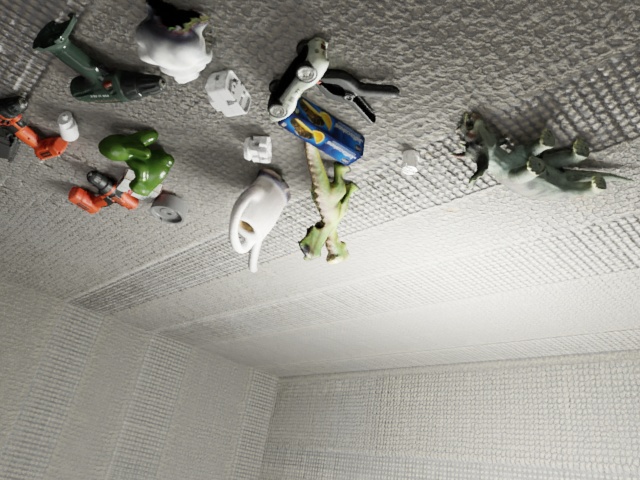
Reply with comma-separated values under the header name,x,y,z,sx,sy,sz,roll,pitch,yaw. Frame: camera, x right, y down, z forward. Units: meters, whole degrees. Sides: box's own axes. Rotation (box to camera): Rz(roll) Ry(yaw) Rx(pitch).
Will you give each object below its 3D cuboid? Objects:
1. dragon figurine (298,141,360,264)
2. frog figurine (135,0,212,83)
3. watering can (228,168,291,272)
name,x,y,z,sx,sy,sz,roll,pitch,yaw
dragon figurine,0.004,-0.065,1.292,0.122,0.247,0.403,2,154,25
frog figurine,-0.275,-0.352,0.972,0.137,0.125,0.156,-2,144,-17
watering can,-0.167,-0.053,1.399,0.104,0.228,0.341,26,158,13
